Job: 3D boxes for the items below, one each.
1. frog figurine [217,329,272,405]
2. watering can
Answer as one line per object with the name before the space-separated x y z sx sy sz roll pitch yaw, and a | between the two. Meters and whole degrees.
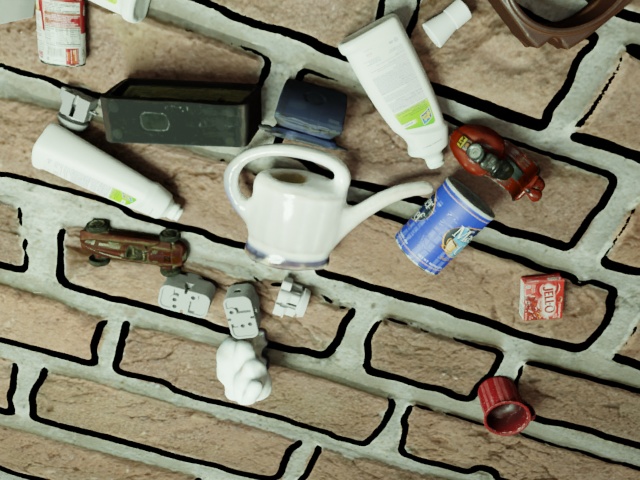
frog figurine | -0.152 0.264 1.006 0.122 0.162 0.135 18 116 -6
watering can | 0.003 -0.044 0.883 0.347 0.106 0.220 12 117 -3
